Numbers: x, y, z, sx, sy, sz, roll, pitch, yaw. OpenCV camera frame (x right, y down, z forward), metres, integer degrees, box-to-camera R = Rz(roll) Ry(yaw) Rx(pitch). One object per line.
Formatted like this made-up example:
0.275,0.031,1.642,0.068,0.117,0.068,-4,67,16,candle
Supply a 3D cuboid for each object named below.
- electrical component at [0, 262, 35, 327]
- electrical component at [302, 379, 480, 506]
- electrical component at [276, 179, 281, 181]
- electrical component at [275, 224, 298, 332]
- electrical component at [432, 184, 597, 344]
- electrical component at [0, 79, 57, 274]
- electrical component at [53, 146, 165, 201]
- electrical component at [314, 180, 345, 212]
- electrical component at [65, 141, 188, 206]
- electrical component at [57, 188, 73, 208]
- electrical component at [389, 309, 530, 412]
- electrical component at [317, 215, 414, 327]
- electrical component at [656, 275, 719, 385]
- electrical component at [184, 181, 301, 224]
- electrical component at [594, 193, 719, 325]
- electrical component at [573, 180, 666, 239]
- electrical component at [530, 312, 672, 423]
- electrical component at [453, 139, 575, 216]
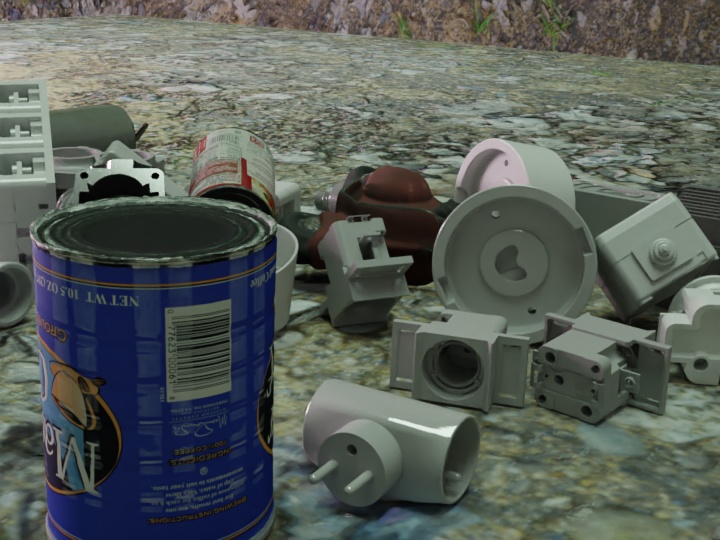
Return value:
-0.255,0.012,0.727,0.055,0.045,0.045,12,20,32,electrical component
0.006,0.088,0.512,0.077,0.044,0.079,12,20,29,electrical component
-0.109,-0.071,1.013,0.081,0.043,0.043,7,18,17,electrical component
-0.092,0.008,0.726,0.099,0.064,0.099,2,17,-1,electrical component
0.106,-0.008,0.736,0.108,0.108,0.060,5,11,8,electrical component
-0.274,-0.074,0.848,0.062,0.089,0.150,-4,41,-16,electrical component
-0.263,-0.077,0.984,0.150,0.061,0.089,4,17,6,electrical component
-0.015,-0.062,0.997,0.062,0.048,0.048,8,17,41,electrical component
-0.179,-0.050,0.866,0.096,0.061,0.061,38,9,-16,electrical component
-0.232,-0.039,0.900,0.048,0.048,0.062,-1,25,-9,electrical component
0.061,0.051,0.642,0.081,0.042,0.064,8,14,16,electrical component
0.000,0.000,0.741,0.042,0.063,0.081,-4,-24,-24,electrical component
0.227,0.037,0.682,0.078,0.058,0.057,3,20,4,electrical component
-0.101,-0.053,0.944,0.089,0.050,0.056,8,18,18,electrical component
0.194,-0.011,0.729,0.062,0.061,0.096,-31,-15,-1,electrical component
0.216,-0.038,0.909,0.113,0.057,0.078,14,15,34,electrical component
0.137,0.058,0.630,0.081,0.042,0.064,15,25,38,electrical component
0.131,-0.052,0.882,0.060,0.108,0.108,-1,16,-29,electrical component
